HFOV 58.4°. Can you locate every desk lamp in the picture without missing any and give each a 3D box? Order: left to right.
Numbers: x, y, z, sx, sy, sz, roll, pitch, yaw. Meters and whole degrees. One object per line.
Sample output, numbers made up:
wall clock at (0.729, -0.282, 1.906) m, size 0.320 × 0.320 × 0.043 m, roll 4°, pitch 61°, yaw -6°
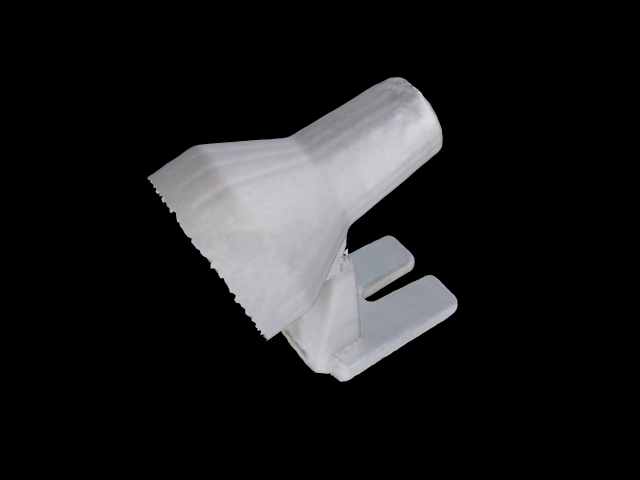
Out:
desk lamp at (0.004, 0.001, 0.400) m, size 0.204 × 0.214 × 0.117 m, roll -27°, pitch 53°, yaw -22°
